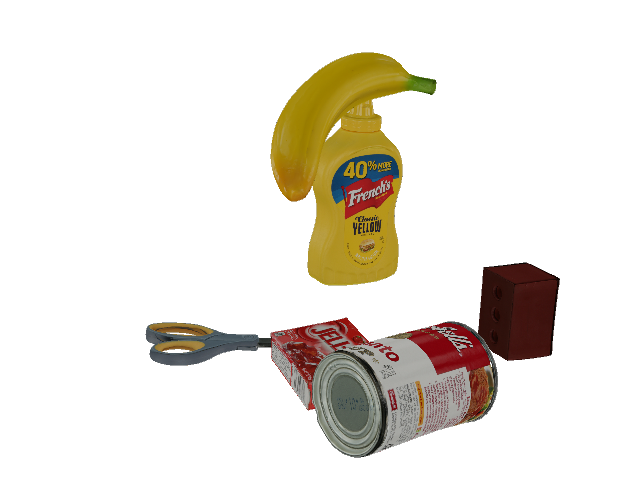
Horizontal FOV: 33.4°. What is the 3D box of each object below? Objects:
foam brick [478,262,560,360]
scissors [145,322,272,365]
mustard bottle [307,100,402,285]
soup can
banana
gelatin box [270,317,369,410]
[{"bbox_3d":[0.183,0.065,0.991,0.051,0.078,0.053,-7,19,-25],"label":"foam brick"},{"bbox_3d":[-0.084,0.109,1.078,0.202,0.016,0.096,6,18,9],"label":"scissors"},{"bbox_3d":[0.038,-0.053,1.087,0.096,0.192,0.058,-6,20,-26],"label":"mustard bottle"},{"bbox_3d":[0.053,0.093,0.676,0.102,0.068,0.069,-9,6,-39],"label":"soup can"},{"bbox_3d":[0.012,-0.094,0.776,0.070,0.037,0.197,26,44,23],"label":"banana"},{"bbox_3d":[0.007,0.100,0.888,0.073,0.030,0.089,-9,27,-20],"label":"gelatin box"}]
